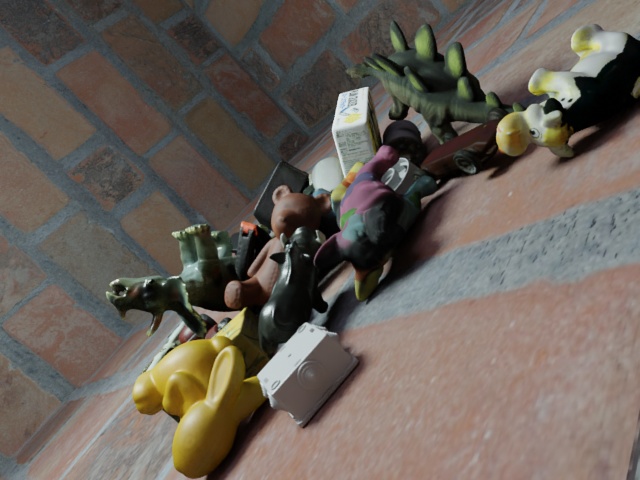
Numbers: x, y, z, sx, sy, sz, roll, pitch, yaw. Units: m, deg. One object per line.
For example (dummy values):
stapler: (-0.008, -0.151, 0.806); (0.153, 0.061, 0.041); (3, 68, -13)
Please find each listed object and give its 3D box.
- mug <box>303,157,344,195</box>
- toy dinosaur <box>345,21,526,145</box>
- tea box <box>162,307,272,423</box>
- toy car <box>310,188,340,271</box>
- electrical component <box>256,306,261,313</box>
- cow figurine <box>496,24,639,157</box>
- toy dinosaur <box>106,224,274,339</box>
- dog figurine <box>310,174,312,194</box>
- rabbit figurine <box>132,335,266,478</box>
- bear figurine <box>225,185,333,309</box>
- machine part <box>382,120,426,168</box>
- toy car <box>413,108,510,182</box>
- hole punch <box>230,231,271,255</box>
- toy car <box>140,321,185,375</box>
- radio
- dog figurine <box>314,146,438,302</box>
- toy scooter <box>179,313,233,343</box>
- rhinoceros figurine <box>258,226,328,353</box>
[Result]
mug: (0.017, -0.100, 1.048); (0.110, 0.080, 0.107); (-21, 32, 5)
toy dinosaur: (0.182, -0.227, 0.820); (0.472, 0.198, 0.105); (34, 88, 45)
tea box: (-0.151, 0.191, 0.802); (0.169, 0.068, 0.098); (-43, 12, 8)
toy car: (-0.002, -0.003, 0.927); (0.161, 0.109, 0.103); (-53, -18, 13)
electrical component: (-0.116, 0.119, 1.040); (0.063, 0.021, 0.094); (-31, 18, 46)
cow figurine: (0.266, -0.141, 0.551); (0.167, 0.068, 0.098); (-46, 42, -3)
toy dinosaur: (-0.173, 0.070, 0.981); (0.131, 0.192, 0.404); (-8, -3, 34)
dog figurine: (-0.022, -0.097, 1.322); (0.191, 0.121, 0.172); (1, 78, 50)
rabbit figurine: (-0.136, 0.207, 0.662); (0.162, 0.121, 0.173); (-35, 28, 6)
bear figurine: (-0.054, 0.015, 0.825); (0.132, 0.120, 0.195); (-12, -63, -71)
machine part: (0.156, -0.176, 1.014); (0.079, 0.079, 0.243); (-40, 12, 20)
toy car: (0.197, -0.118, 0.740); (0.089, 0.053, 0.202); (-48, 8, -11)
hole punch: (-0.187, 0.034, 1.457); (0.116, 0.092, 0.142); (-8, 23, 18)
toy car: (-0.292, 0.239, 1.087); (0.056, 0.073, 0.202); (-41, 12, 30)
radio: (-0.079, -0.084, 1.177); (0.131, 0.073, 0.229); (-63, 0, -5)
dog figurine: (0.058, -0.016, 0.731); (0.191, 0.108, 0.219); (-32, 21, 53)
toy scooter: (-0.231, 0.203, 1.012); (0.135, 0.075, 0.184); (-49, 17, -26)
rhinoceros figurine: (-0.036, 0.061, 0.706); (0.073, 0.111, 0.190); (-4, 39, 17)
